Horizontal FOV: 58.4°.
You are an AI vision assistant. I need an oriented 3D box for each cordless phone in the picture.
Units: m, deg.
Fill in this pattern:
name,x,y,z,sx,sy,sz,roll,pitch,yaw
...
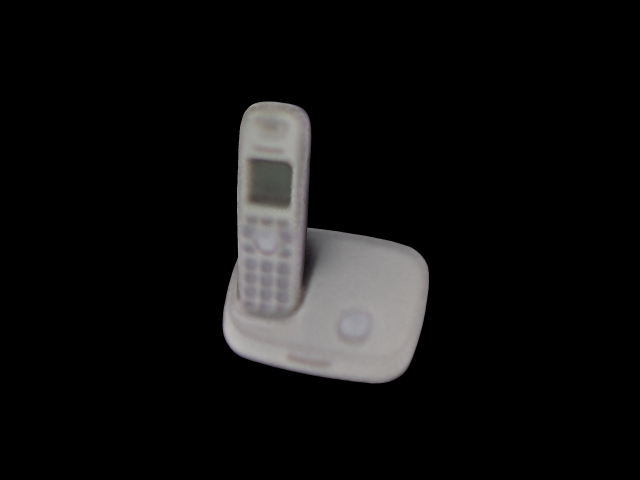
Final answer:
name,x,y,z,sx,sy,sz,roll,pitch,yaw
cordless phone,0.004,0.001,0.400,0.147,0.185,0.094,7,27,14
